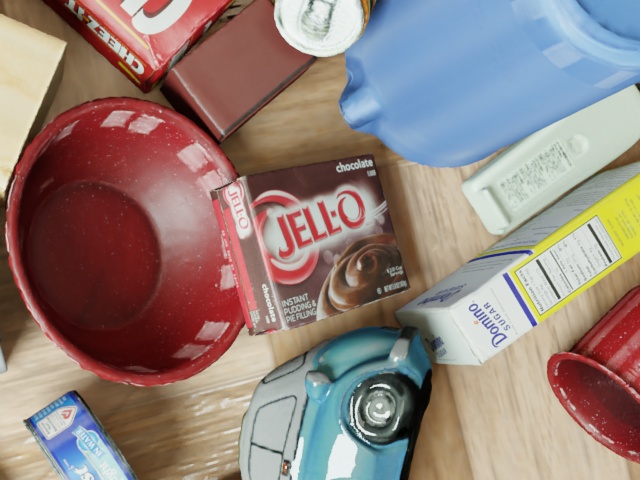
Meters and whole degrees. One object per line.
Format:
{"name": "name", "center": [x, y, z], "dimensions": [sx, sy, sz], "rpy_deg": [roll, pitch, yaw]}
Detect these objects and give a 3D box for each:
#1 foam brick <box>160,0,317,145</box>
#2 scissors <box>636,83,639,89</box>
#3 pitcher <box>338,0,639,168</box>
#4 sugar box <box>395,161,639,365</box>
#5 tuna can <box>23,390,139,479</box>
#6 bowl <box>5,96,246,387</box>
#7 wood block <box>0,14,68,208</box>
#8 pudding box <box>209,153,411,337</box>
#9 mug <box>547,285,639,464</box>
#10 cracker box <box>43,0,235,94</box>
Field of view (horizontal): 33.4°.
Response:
{"name": "foam brick", "center": [-0.051, -0.101, 0.649], "dimensions": [0.078, 0.053, 0.051], "rpy_deg": [-42, 96, -16]}
{"name": "scissors", "center": [0.231, -0.095, 0.744], "dimensions": [0.096, 0.016, 0.202], "rpy_deg": [-20, 90, -14]}
{"name": "pitcher", "center": [0.119, -0.127, 0.598], "dimensions": [0.145, 0.243, 0.149], "rpy_deg": [20, 81, -14]}
{"name": "sugar box", "center": [0.139, 0.014, 0.668], "dimensions": [0.176, 0.093, 0.048], "rpy_deg": [-35, 95, -15]}
{"name": "tuna can", "center": [-0.127, 0.126, 0.589], "dimensions": [0.033, 0.086, 0.086], "rpy_deg": [-33, 94, -18]}
{"name": "bowl", "center": [-0.112, 0.004, 0.603], "dimensions": [0.161, 0.055, 0.162], "rpy_deg": [11, 73, -39]}
{"name": "wood block", "center": [-0.252, -0.099, 0.575], "dimensions": [0.206, 0.091, 0.090], "rpy_deg": [22, 80, -12]}
{"name": "pudding box", "center": [-0.004, 0.001, 0.637], "dimensions": [0.113, 0.039, 0.090], "rpy_deg": [-15, 89, -46]}
{"name": "mug", "center": [0.211, 0.091, 0.689], "dimensions": [0.081, 0.093, 0.117], "rpy_deg": [-41, 126, -20]}
{"name": "cracker box", "center": [-0.090, -0.223, 0.640], "dimensions": [0.164, 0.072, 0.213], "rpy_deg": [43, 76, -8]}
